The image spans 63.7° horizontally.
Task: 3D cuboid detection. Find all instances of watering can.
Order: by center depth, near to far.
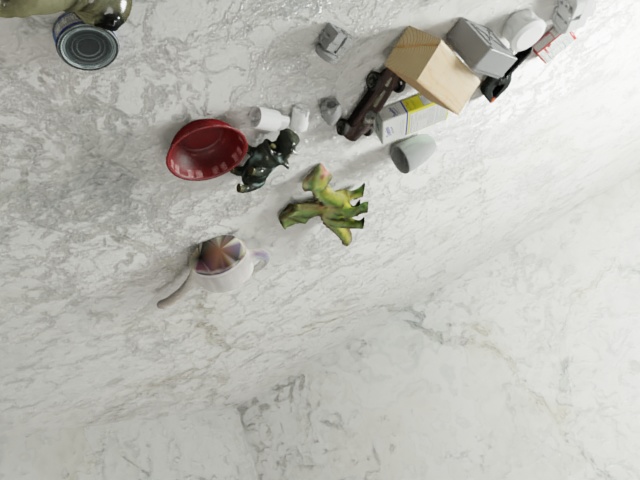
[{"bbox_3d":[-0.307,0.095,1.425,0.349,0.106,0.220,-22,153,-9],"label":"watering can"}]

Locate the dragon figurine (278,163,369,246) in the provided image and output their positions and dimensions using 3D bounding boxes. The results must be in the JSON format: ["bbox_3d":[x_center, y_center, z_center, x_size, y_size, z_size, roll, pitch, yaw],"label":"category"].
[{"bbox_3d":[0.004,-0.072,1.437,0.243,0.125,0.401,-1,148,-9],"label":"dragon figurine"}]
